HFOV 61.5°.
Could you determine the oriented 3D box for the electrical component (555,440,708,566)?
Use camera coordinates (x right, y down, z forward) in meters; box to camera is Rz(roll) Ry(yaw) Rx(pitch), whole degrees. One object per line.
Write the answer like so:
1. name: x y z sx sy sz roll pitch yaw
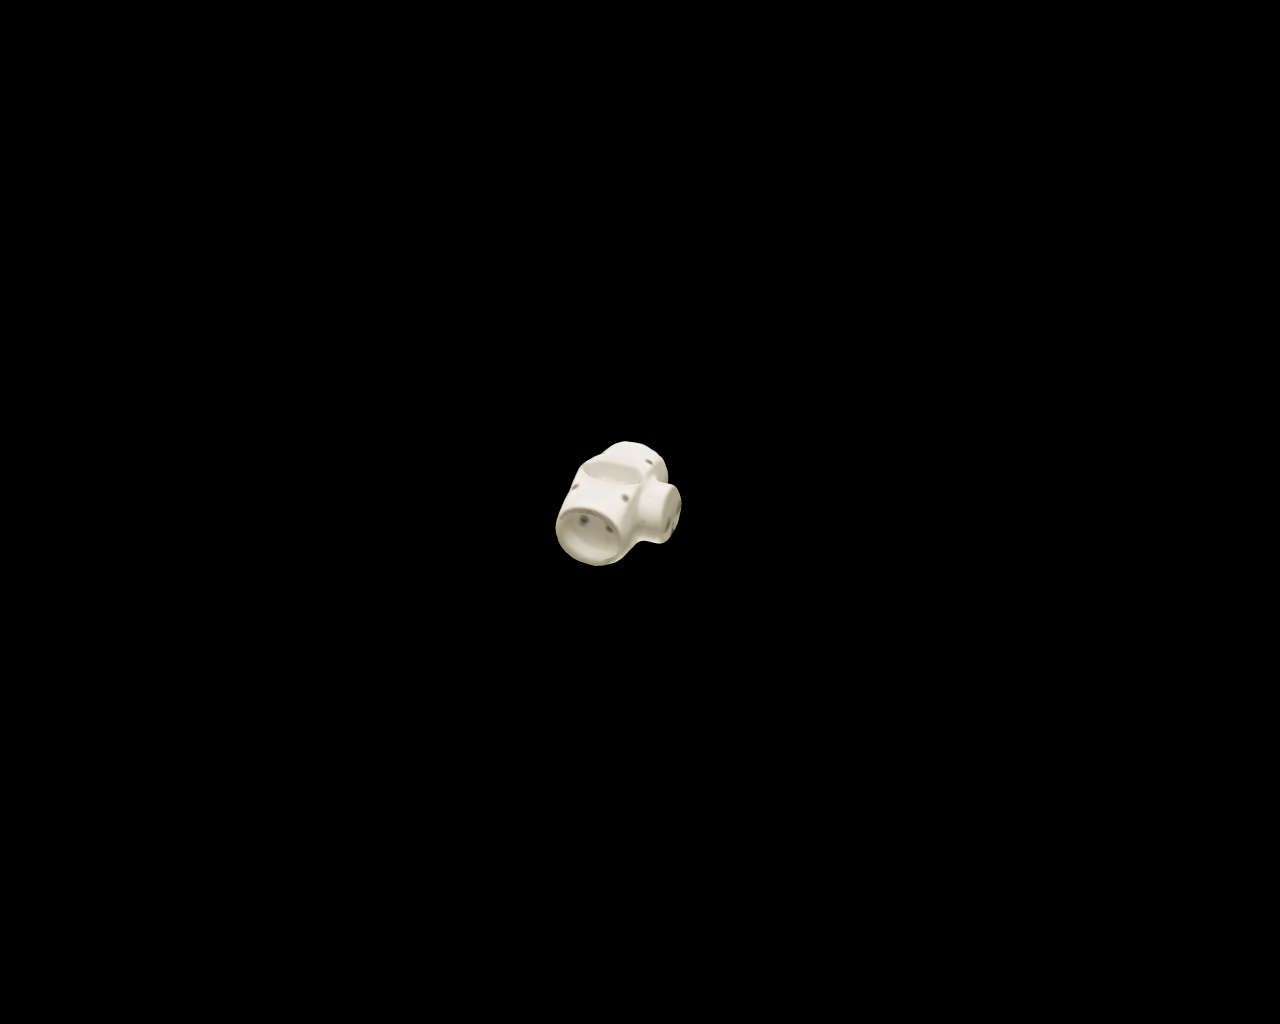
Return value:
1. electrical component: 0.001 -0.003 0.650 0.079 0.043 0.077 13 38 18
